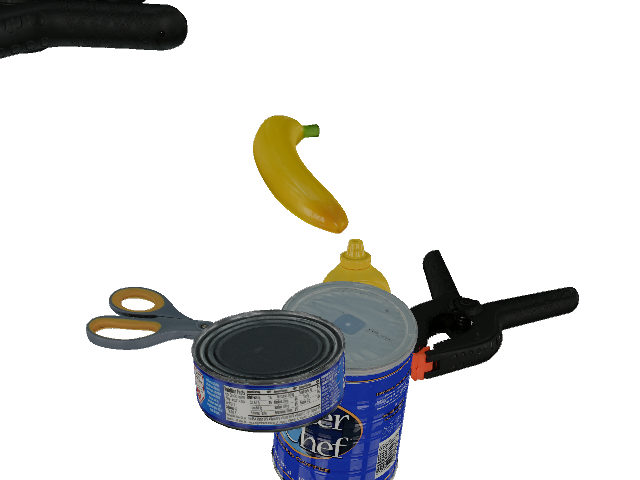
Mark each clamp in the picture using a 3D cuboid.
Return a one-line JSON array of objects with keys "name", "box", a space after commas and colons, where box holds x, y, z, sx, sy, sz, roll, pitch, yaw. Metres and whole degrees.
[{"name": "clamp", "box": [0.130, 0.069, 1.019, 0.165, 0.036, 0.209, 19, 32, 33]}, {"name": "clamp", "box": [-0.167, -0.133, 0.624, 0.171, 0.039, 0.120, -4, 22, -9]}]

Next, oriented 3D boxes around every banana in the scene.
[{"name": "banana", "box": [-0.022, -0.066, 0.921, 0.069, 0.037, 0.198, 1, 31, -9]}]

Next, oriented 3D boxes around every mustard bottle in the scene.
[{"name": "mustard bottle", "box": [0.047, 0.089, 1.436, 0.096, 0.192, 0.058, -3, 21, -8]}]

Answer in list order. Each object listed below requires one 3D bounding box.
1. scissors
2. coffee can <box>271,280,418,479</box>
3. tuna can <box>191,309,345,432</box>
[{"name": "scissors", "box": [-0.118, 0.074, 1.010, 0.201, 0.016, 0.096, -1, 33, -9]}, {"name": "coffee can", "box": [0.016, 0.117, 0.820, 0.103, 0.140, 0.103, 3, 35, -2]}, {"name": "tuna can", "box": [-0.028, 0.072, 0.598, 0.086, 0.034, 0.086, -2, 22, 1]}]
